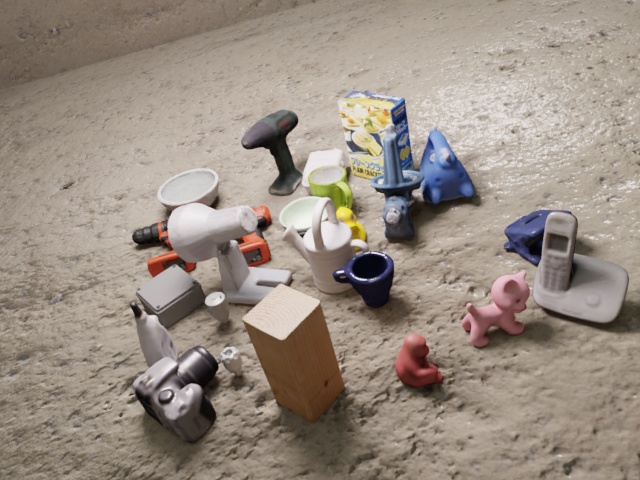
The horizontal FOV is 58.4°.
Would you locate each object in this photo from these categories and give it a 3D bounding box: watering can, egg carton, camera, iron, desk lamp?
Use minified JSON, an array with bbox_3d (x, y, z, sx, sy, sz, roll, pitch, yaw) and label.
[{"bbox_3d":[0.010,0.006,1.143,0.172,0.194,0.101,-9,37,8],"label":"watering can"},{"bbox_3d":[0.015,-0.178,1.483,0.107,0.069,0.150,-3,38,15],"label":"egg carton"},{"bbox_3d":[-0.235,0.248,0.988,0.142,0.101,0.137,19,48,36],"label":"camera"},{"bbox_3d":[0.284,-0.197,1.358,0.118,0.142,0.258,-11,37,4],"label":"iron"},{"bbox_3d":[-0.184,0.020,1.173,0.202,0.214,0.118,2,40,21],"label":"desk lamp"}]

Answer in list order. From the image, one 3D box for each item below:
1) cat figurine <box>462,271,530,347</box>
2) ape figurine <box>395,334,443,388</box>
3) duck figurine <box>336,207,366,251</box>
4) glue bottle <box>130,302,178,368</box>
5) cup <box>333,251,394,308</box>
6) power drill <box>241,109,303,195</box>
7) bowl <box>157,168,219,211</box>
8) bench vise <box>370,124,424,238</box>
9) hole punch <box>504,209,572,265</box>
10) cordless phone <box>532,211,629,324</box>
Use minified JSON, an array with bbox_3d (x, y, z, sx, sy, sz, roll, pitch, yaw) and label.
[{"bbox_3d":[0.305,0.107,0.976,0.128,0.118,0.067,-19,37,-6],"label":"cat figurine"},{"bbox_3d":[0.158,0.192,0.937,0.076,0.092,0.078,-6,38,11],"label":"ape figurine"},{"bbox_3d":[0.057,-0.035,1.270,0.077,0.086,0.104,-20,37,-8],"label":"duck figurine"},{"bbox_3d":[-0.307,0.175,1.046,0.037,0.173,0.078,-11,37,5],"label":"glue bottle"},{"bbox_3d":[0.088,0.085,1.096,0.117,0.095,0.091,-9,37,8],"label":"cup"},{"bbox_3d":[-0.113,-0.225,1.470,0.075,0.209,0.230,5,41,24],"label":"power drill"},{"bbox_3d":[-0.338,-0.116,1.516,0.167,0.075,0.167,-9,37,7],"label":"bowl"},{"bbox_3d":[0.173,-0.126,1.237,0.121,0.220,0.207,-14,37,0],"label":"bench vise"},{"bbox_3d":[0.424,-0.021,1.125,0.109,0.091,0.100,-28,39,-17],"label":"hole punch"},{"bbox_3d":[0.438,0.043,0.960,0.147,0.185,0.094,13,45,32],"label":"cordless phone"}]
